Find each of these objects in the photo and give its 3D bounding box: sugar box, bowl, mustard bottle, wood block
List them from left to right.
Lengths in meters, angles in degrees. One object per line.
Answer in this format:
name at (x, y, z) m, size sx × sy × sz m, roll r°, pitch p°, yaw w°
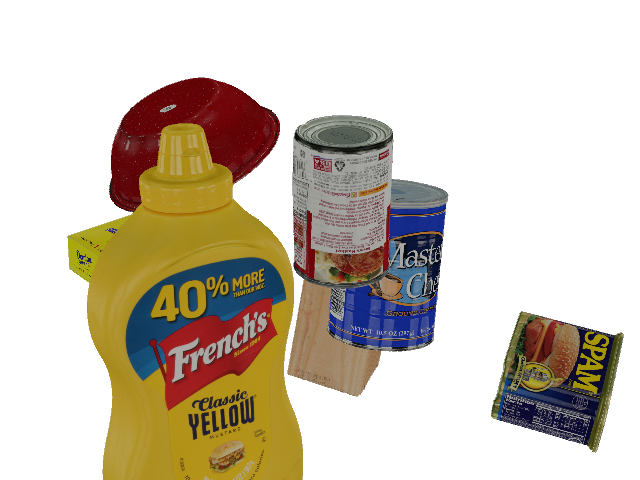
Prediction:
sugar box at (-0.157, 0.002, 1.088) m, size 0.175 × 0.048 × 0.093 m, roll -25°, pitch 40°, yaw -38°
bowl at (-0.119, -0.093, 0.915) m, size 0.162 × 0.055 × 0.162 m, roll -17°, pitch 33°, yaw 11°
mustard bottle at (-0.057, 0.041, 0.492) m, size 0.096 × 0.192 × 0.058 m, roll -12°, pitch 22°, yaw -27°
wood block at (0.032, 0.056, 1.195) m, size 0.090 × 0.206 × 0.090 m, roll 16°, pitch 24°, yaw 13°

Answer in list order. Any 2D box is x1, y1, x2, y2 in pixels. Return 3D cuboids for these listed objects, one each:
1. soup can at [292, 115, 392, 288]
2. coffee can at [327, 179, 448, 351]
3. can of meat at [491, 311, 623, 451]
soup can at (0.015, -0.027, 0.732) m, size 0.068 × 0.102 × 0.068 m, roll 0°, pitch 25°, yaw 0°
coffee can at (0.062, 0.020, 0.996) m, size 0.103 × 0.140 × 0.103 m, roll 4°, pitch 14°, yaw -1°
can of meat at (0.188, 0.108, 0.846) m, size 0.084 × 0.057 × 0.102 m, roll 14°, pitch 40°, yaw 15°
